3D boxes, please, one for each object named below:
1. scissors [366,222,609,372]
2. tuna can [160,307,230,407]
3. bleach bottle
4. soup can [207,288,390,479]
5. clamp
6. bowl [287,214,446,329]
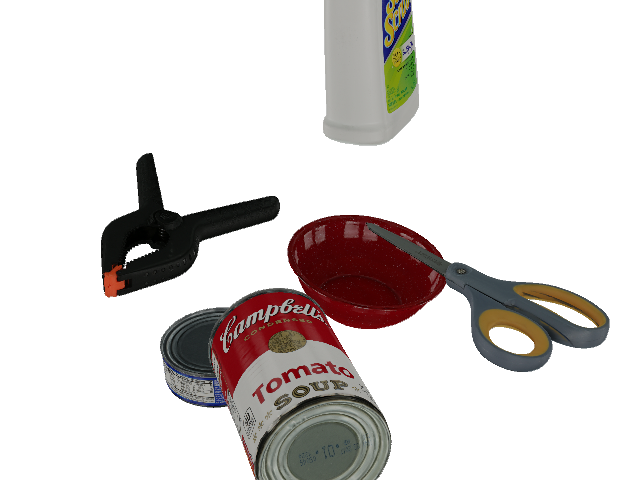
[{"bbox_3d":[0.091,0.036,0.717,0.202,0.016,0.096,19,37,30],"label":"scissors"},{"bbox_3d":[-0.078,0.089,0.820,0.086,0.034,0.086,-2,31,1],"label":"tuna can"},{"bbox_3d":[0.037,-0.213,0.891,0.068,0.251,0.102,11,35,26],"label":"bleach bottle"},{"bbox_3d":[-0.013,0.078,0.533,0.068,0.068,0.102,0,27,-19],"label":"soup can"},{"bbox_3d":[-0.160,-0.016,1.057,0.165,0.036,0.209,23,40,21],"label":"clamp"},{"bbox_3d":[0.044,0.040,1.075,0.162,0.055,0.162,6,34,-4],"label":"bowl"}]
